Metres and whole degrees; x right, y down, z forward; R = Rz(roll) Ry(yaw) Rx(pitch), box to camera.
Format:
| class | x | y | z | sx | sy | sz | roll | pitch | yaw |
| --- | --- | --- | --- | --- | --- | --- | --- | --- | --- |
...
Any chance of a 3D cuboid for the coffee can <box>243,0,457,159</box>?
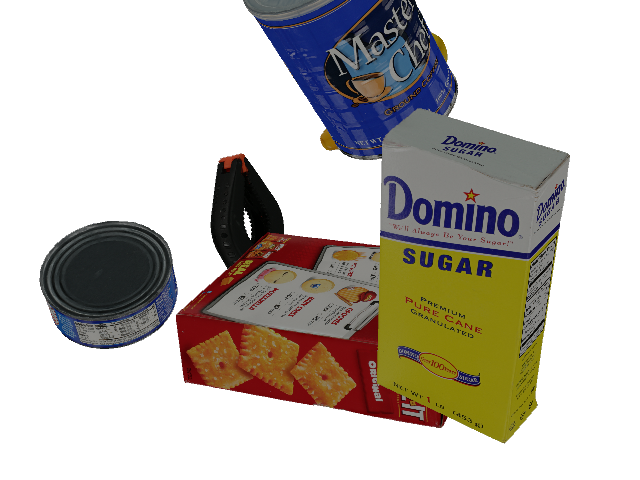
| class | x | y | z | sx | sy | sz | roll | pitch | yaw |
| --- | --- | --- | --- | --- | --- | --- | --- | --- | --- |
| coffee can | 0.024 | -0.141 | 0.753 | 0.103 | 0.102 | 0.140 | 0 | -39 | 36 |

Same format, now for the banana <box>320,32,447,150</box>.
| class | x | y | z | sx | sy | sz | roll | pitch | yaw |
| --- | --- | --- | --- | --- | --- | --- | --- | --- | --- |
| banana | 0.069 | -0.140 | 0.957 | 0.070 | 0.037 | 0.197 | -17 | 26 | 41 |

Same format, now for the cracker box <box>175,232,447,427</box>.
| class | x | y | z | sx | sy | sz | roll | pitch | yaw |
| --- | --- | --- | --- | --- | --- | --- | --- | --- | --- |
| cracker box | 0.019 | 0.065 | 0.847 | 0.214 | 0.072 | 0.164 | 7 | 26 | 22 |

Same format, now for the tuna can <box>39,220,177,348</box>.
| class | x | y | z | sx | sy | sz | roll | pitch | yaw |
| --- | --- | --- | --- | --- | --- | --- | --- | --- | --- |
| tuna can | -0.137 | 0.029 | 0.698 | 0.086 | 0.086 | 0.034 | 0 | -44 | 4 |

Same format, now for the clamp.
| class | x | y | z | sx | sy | sz | roll | pitch | yaw |
| --- | --- | --- | --- | --- | --- | --- | --- | --- | --- |
| clamp | -0.056 | 0.021 | 1.034 | 0.036 | 0.210 | 0.164 | -10 | 0 | 34 |

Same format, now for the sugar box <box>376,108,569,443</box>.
| class | x | y | z | sx | sy | sz | roll | pitch | yaw |
| --- | --- | --- | --- | --- | --- | --- | --- | --- | --- |
| sugar box | 0.079 | 0.022 | 0.595 | 0.093 | 0.176 | 0.048 | 21 | 43 | 29 |
